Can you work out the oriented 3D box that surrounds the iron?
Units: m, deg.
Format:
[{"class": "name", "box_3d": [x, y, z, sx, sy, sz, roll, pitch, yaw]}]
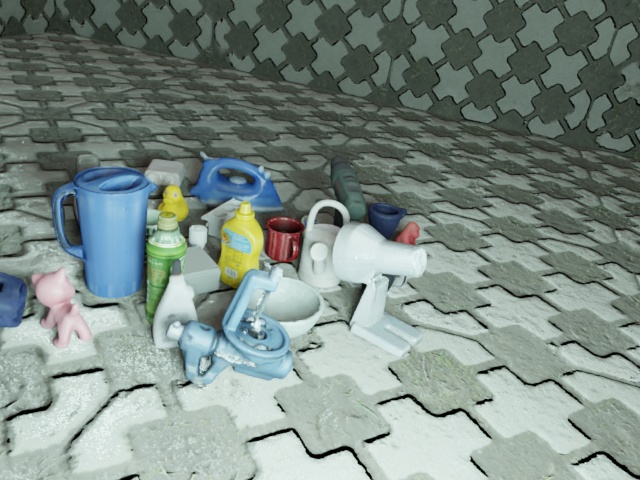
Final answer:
[{"class": "iron", "box_3d": [-0.220, -0.161, 1.578, 0.258, 0.141, 0.118, 8, 27, -4]}]

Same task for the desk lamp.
[{"class": "desk lamp", "box_3d": [0.120, 0.086, 1.131, 0.202, 0.213, 0.118, 25, 30, 27]}]

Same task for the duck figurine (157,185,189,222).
[{"class": "duck figurine", "box_3d": [-0.376, -0.101, 1.469, 0.077, 0.086, 0.104, 12, 27, 4]}]

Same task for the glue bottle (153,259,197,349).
[{"class": "glue bottle", "box_3d": [-0.251, 0.110, 1.002, 0.078, 0.173, 0.037, -4, 30, -25]}]

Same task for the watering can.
[{"class": "watering can", "box_3d": [0.014, 0.005, 1.275, 0.101, 0.194, 0.172, 3, 28, -14]}]

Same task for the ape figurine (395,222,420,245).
[{"class": "ape figurine", "box_3d": [0.232, -0.003, 1.479, 0.076, 0.092, 0.078, 19, 28, 18]}]

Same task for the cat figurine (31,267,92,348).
[{"class": "cat figurine", "box_3d": [-0.452, 0.107, 1.000, 0.067, 0.118, 0.127, -18, 38, -43]}]

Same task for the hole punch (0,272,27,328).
[{"class": "hole punch", "box_3d": [-0.575, 0.095, 1.010, 0.101, 0.091, 0.108, -1, 29, -21]}]

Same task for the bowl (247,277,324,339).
[{"class": "bowl", "box_3d": [-0.077, 0.142, 1.109, 0.167, 0.075, 0.167, 8, 27, -4]}]

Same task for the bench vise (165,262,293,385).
[{"class": "bench vise", "box_3d": [-0.136, 0.141, 0.928, 0.208, 0.220, 0.121, -4, 30, -26]}]

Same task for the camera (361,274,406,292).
[{"class": "camera", "box_3d": [0.127, 0.060, 1.309, 0.143, 0.101, 0.137, 17, 27, 13]}]

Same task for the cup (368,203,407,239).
[{"class": "cup", "box_3d": [0.178, -0.043, 1.535, 0.118, 0.095, 0.091, -8, 32, -31]}]

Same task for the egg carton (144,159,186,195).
[{"class": "egg carton", "box_3d": [-0.438, -0.177, 1.616, 0.107, 0.069, 0.150, 6, 27, -8]}]

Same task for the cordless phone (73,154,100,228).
[{"class": "cordless phone", "box_3d": [-0.499, -0.112, 1.338, 0.148, 0.185, 0.093, -12, 34, -37]}]

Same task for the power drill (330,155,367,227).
[{"class": "power drill", "box_3d": [0.053, -0.081, 1.441, 0.076, 0.208, 0.229, 1, 28, -17]}]
